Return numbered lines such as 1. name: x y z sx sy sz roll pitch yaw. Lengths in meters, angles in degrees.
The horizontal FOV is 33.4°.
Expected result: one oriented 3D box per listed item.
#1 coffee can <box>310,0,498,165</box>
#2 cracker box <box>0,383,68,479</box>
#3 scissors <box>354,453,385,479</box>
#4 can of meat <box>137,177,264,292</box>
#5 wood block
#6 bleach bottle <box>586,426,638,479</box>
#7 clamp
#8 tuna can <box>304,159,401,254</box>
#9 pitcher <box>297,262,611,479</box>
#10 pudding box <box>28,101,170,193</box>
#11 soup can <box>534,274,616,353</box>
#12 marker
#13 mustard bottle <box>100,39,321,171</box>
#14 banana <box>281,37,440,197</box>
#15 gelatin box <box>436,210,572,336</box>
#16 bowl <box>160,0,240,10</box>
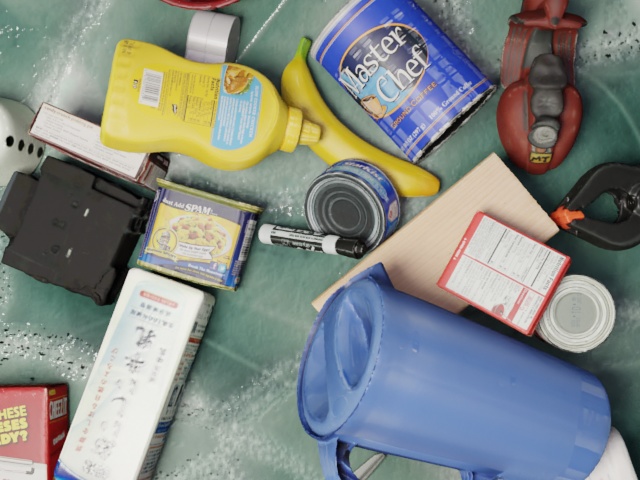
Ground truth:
1. coffee can: 0.075 -0.153 0.964 0.103 0.103 0.140 -43 85 2
2. cracker box: -0.322 0.244 1.002 0.164 0.072 0.214 -2 87 5
3. scissors: -0.032 0.260 1.001 0.096 0.016 0.202 32 91 6
4. can of meat: -0.113 -0.004 0.999 0.102 0.057 0.084 16 91 6
5. wood block: 0.103 0.025 0.961 0.206 0.090 0.091 -40 85 3
6. bleach bottle: 0.162 0.254 0.961 0.251 0.068 0.102 -19 86 7
7. clamp: 0.290 -0.026 0.953 0.171 0.039 0.120 -21 83 -15
8. tuna can: 0.028 -0.029 0.977 0.086 0.033 0.086 13 120 24
9. pitcher: 0.110 0.136 0.865 0.242 0.145 0.149 20 112 -22
10. pudding box: -0.204 -0.085 0.994 0.113 0.090 0.039 21 88 5
11. soup can: 0.219 0.063 0.942 0.068 0.102 0.068 0 88 5
12. marker: -0.006 0.001 0.976 0.121 0.020 0.020 9 88 40
13. mustard bottle: -0.093 -0.112 0.947 0.191 0.058 0.096 10 71 -12
14. banana: 0.024 -0.101 1.000 0.069 0.037 0.198 -42 85 4
15. gelatin box: 0.154 0.028 0.890 0.089 0.030 0.073 29 91 15
16. bowl: -0.107 -0.291 1.011 0.162 0.055 0.162 0 88 5
